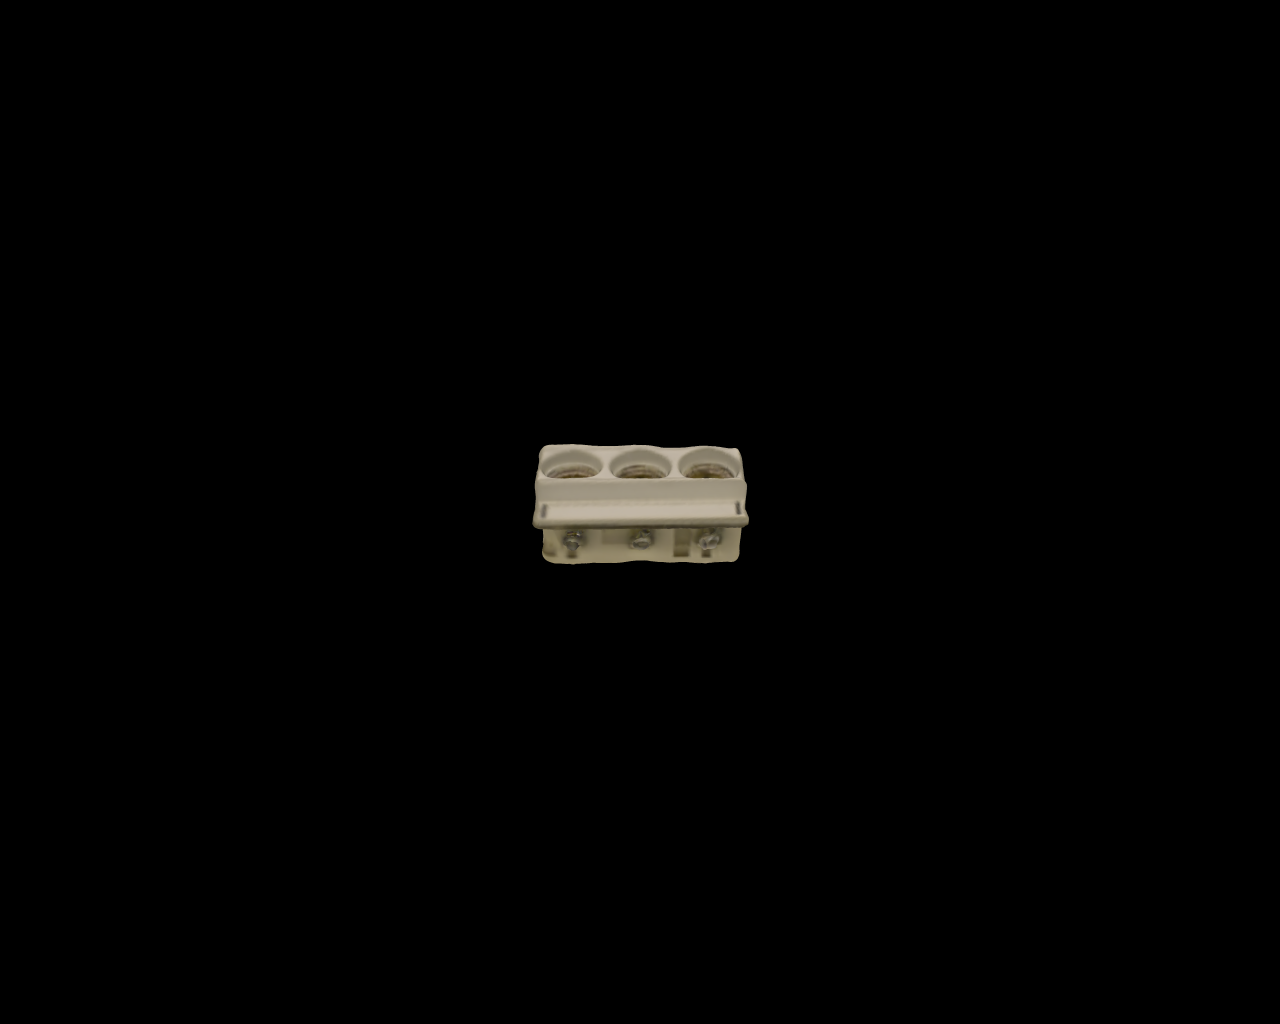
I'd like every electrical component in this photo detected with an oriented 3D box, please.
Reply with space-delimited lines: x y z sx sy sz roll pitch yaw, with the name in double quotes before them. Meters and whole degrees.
"electrical component" 0.001 -0.003 0.650 0.121 0.063 0.079 0 32 0
